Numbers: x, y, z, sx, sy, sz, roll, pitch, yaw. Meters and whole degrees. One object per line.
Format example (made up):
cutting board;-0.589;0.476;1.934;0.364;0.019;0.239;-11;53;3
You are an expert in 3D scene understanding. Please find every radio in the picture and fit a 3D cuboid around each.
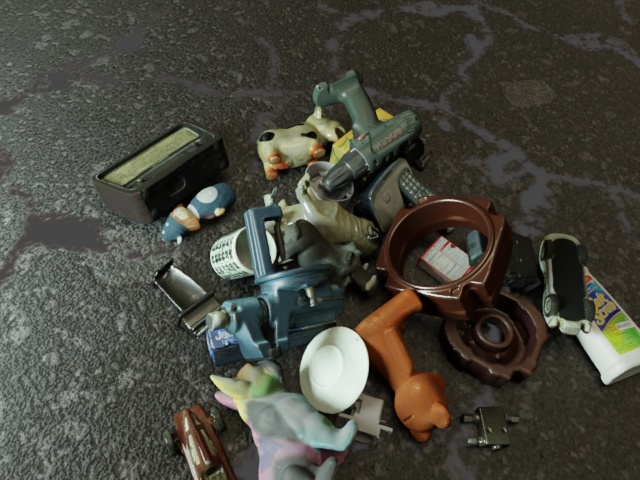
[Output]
radio;-0.289;-0.130;1.006;0.131;0.073;0.229;23;52;34

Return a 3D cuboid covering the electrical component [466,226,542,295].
electrical component;0.332;0.028;0.985;0.134;0.058;0.115;18;49;-21

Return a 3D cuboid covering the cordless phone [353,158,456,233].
cordless phone;0.172;-0.056;1.041;0.184;0.088;0.146;39;57;2

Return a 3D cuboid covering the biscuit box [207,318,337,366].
biscuit box;-0.079;0.141;0.863;0.203;0.062;0.059;-10;55;-16

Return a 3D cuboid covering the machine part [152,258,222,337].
machine part;-0.225;0.094;0.893;0.084;0.039;0.139;-38;68;-24

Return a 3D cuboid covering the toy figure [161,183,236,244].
toy figure;-0.228;-0.052;0.991;0.154;0.057;0.064;-36;27;-27

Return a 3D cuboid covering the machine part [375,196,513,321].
machine part;0.210;0.024;0.913;0.202;0.087;0.201;8;60;34

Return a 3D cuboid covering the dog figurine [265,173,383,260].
dog figurine;-0.001;-0.003;0.974;0.190;0.172;0.121;43;24;-10

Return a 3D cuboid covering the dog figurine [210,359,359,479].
dog figurine;-0.070;0.270;0.746;0.219;0.108;0.191;23;57;14

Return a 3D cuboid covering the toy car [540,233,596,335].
toy car;0.424;0.073;0.929;0.074;0.056;0.202;9;54;6

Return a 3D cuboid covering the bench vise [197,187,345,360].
bench vise;-0.074;0.049;0.797;0.224;0.129;0.240;-8;82;-23

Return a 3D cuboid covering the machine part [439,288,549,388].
machine part;0.290;0.159;0.908;0.179;0.056;0.179;3;53;-4

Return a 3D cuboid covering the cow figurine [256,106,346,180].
cow figurine;-0.037;-0.207;1.117;0.195;0.085;0.127;-16;63;-17

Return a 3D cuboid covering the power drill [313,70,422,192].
power drill;0.065;-0.221;1.046;0.232;0.086;0.207;-28;65;-7

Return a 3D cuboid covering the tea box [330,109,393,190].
tea box;0.109;-0.195;1.135;0.098;0.068;0.169;35;56;17

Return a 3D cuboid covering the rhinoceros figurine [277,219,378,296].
rhinoceros figurine;0.014;0.038;0.917;0.190;0.112;0.073;37;8;-18

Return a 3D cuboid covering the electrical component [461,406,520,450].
electrical component;0.266;0.290;0.827;0.094;0.021;0.063;2;54;-8

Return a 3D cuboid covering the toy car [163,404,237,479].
toy car;-0.146;0.317;0.730;0.089;0.053;0.202;-22;61;-17

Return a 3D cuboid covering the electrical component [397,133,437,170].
electrical component;0.201;-0.187;1.122;0.078;0.102;0.045;-38;60;-24

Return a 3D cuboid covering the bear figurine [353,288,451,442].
bear figurine;0.141;0.193;0.823;0.132;0.120;0.196;-29;64;-30
